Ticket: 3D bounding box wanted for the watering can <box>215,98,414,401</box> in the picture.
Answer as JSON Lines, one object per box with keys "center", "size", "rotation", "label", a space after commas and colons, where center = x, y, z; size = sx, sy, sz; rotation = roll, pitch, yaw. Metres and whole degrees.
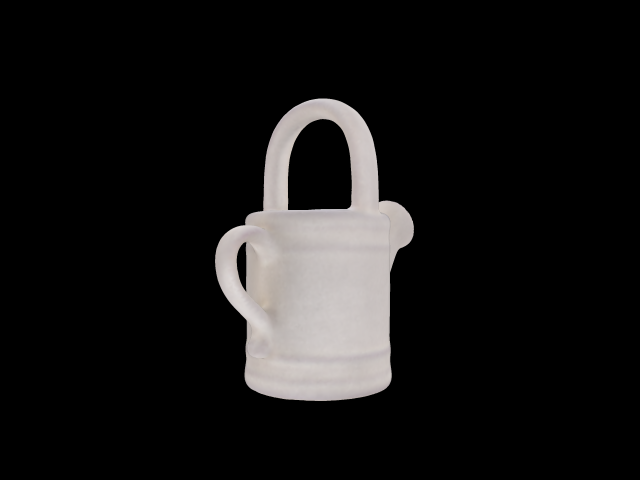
{"center": [0.002, 0.001, 0.401], "size": [0.100, 0.194, 0.173], "rotation": [0, 0, 21], "label": "watering can"}
